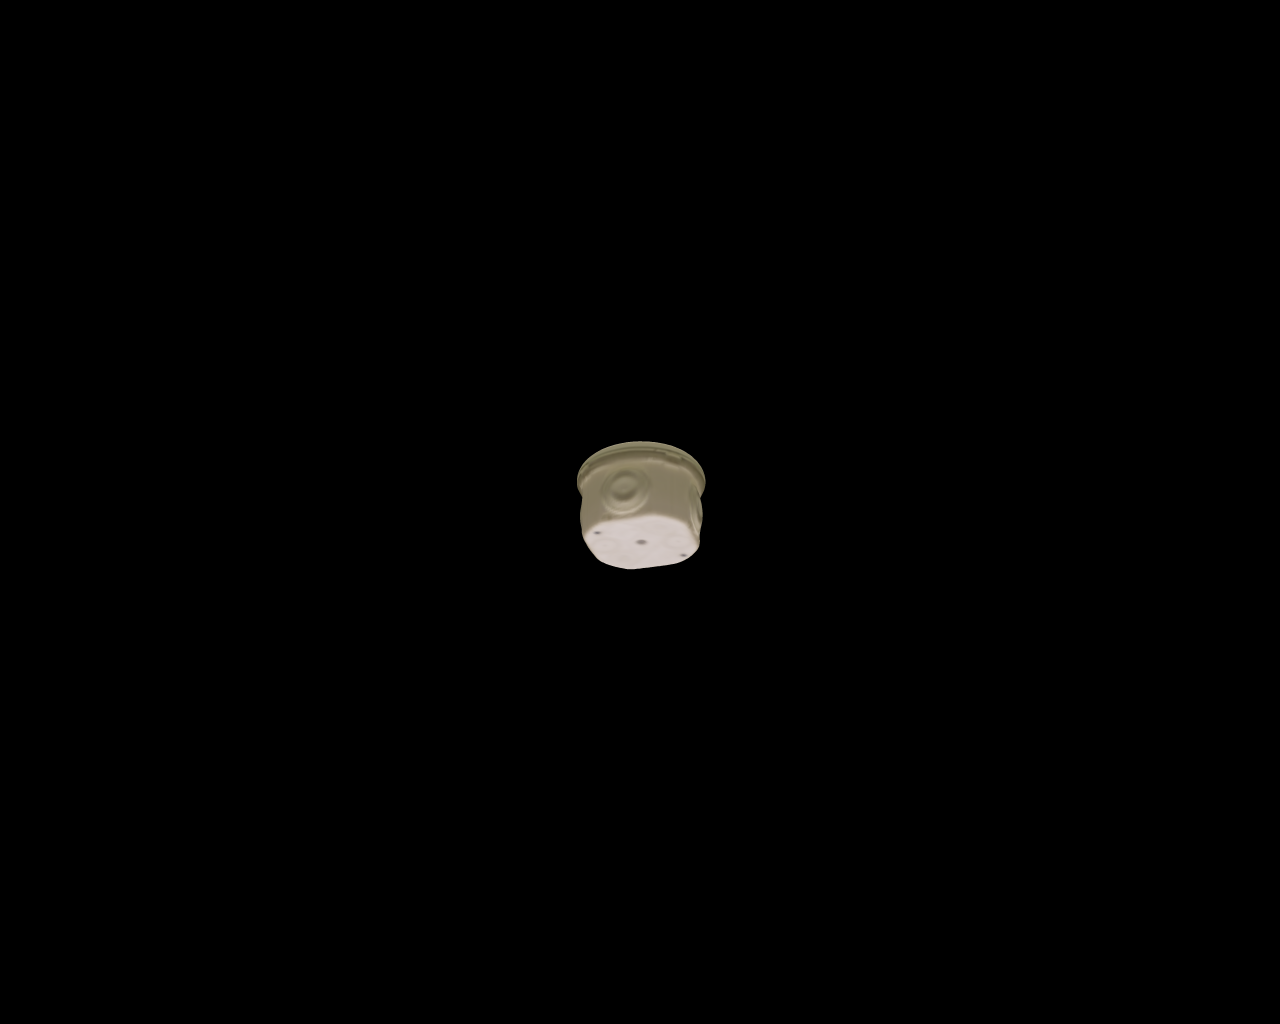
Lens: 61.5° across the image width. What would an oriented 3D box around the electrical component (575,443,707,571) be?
[{"bbox_3d":[0.001,-0.003,0.650,0.080,0.051,0.080,0,-31,0],"label":"electrical component"}]
